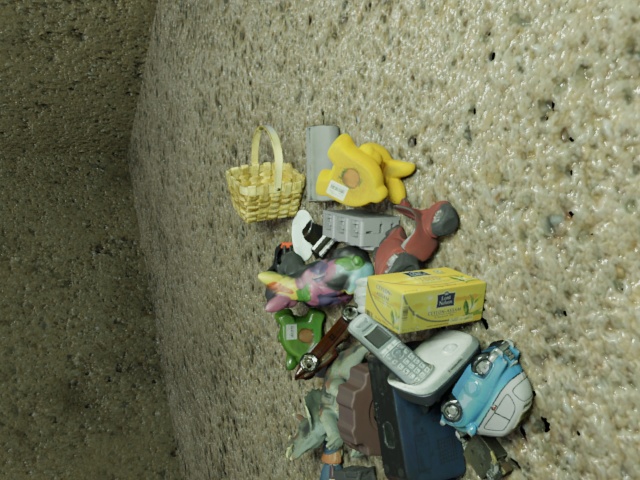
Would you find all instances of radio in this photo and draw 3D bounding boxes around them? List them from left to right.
[{"bbox_3d":[0.164,0.293,0.924,0.073,0.131,0.229,-25,72,58],"label":"radio"}]

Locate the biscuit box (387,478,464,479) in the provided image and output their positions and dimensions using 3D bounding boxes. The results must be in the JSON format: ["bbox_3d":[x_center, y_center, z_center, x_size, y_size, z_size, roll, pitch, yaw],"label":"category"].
[{"bbox_3d":[0.195,0.460,0.958,0.202,0.059,0.063,-35,63,57],"label":"biscuit box"}]

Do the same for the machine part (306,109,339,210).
[{"bbox_3d":[0.008,-0.170,1.210,0.079,0.079,0.243,2,95,61],"label":"machine part"}]

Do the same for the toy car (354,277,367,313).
[{"bbox_3d":[0.133,0.103,1.015,0.202,0.056,0.073,-10,84,50],"label":"toy car"}]

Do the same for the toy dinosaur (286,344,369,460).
[{"bbox_3d":[0.048,0.322,1.159,0.192,0.131,0.404,53,129,54],"label":"toy dinosaur"}]

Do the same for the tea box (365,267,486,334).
[{"bbox_3d":[0.168,0.092,0.856,0.098,0.169,0.068,24,115,56],"label":"tea box"}]

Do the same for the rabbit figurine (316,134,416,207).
[{"bbox_3d":[0.094,-0.137,1.004,0.162,0.173,0.121,19,119,11],"label":"rabbit figurine"}]

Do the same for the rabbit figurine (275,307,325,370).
[{"bbox_3d":[-0.047,0.240,1.350,0.170,0.121,0.159,174,85,-79],"label":"rabbit figurine"}]

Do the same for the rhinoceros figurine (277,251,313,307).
[{"bbox_3d":[-0.039,0.100,1.334,0.190,0.073,0.112,49,127,48],"label":"rhinoceros figurine"}]

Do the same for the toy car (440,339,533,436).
[{"bbox_3d":[0.258,0.231,0.795,0.103,0.109,0.161,39,118,28],"label":"toy car"}]

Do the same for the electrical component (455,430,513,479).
[{"bbox_3d":[0.255,0.334,0.853,0.102,0.045,0.078,59,139,40],"label":"electrical component"}]

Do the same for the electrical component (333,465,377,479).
[{"bbox_3d":[0.080,0.557,1.177,0.134,0.058,0.115,-36,60,57],"label":"electrical component"}]

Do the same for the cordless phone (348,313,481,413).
[{"bbox_3d":[0.147,0.168,0.864,0.184,0.146,0.088,41,150,24],"label":"cordless phone"}]

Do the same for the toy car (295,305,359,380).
[{"bbox_3d":[0.021,0.220,1.133,0.053,0.202,0.089,38,154,11],"label":"toy car"}]

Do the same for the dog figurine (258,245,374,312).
[{"bbox_3d":[-0.017,0.089,1.138,0.191,0.219,0.108,-40,62,56],"label":"dog figurine"}]

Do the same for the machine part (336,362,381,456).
[{"bbox_3d":[0.111,0.305,0.985,0.056,0.179,0.179,3,95,59],"label":"machine part"}]

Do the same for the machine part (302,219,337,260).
[{"bbox_3d":[-0.003,-0.004,1.264,0.084,0.039,0.139,-55,30,3],"label":"machine part"}]

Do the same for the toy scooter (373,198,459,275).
[{"bbox_3d":[0.151,-0.007,0.945,0.184,0.075,0.135,-51,37,11],"label":"toy scooter"}]

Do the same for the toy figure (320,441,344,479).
[{"bbox_3d":[0.028,0.528,1.268,0.064,0.058,0.154,4,92,55],"label":"toy figure"}]
